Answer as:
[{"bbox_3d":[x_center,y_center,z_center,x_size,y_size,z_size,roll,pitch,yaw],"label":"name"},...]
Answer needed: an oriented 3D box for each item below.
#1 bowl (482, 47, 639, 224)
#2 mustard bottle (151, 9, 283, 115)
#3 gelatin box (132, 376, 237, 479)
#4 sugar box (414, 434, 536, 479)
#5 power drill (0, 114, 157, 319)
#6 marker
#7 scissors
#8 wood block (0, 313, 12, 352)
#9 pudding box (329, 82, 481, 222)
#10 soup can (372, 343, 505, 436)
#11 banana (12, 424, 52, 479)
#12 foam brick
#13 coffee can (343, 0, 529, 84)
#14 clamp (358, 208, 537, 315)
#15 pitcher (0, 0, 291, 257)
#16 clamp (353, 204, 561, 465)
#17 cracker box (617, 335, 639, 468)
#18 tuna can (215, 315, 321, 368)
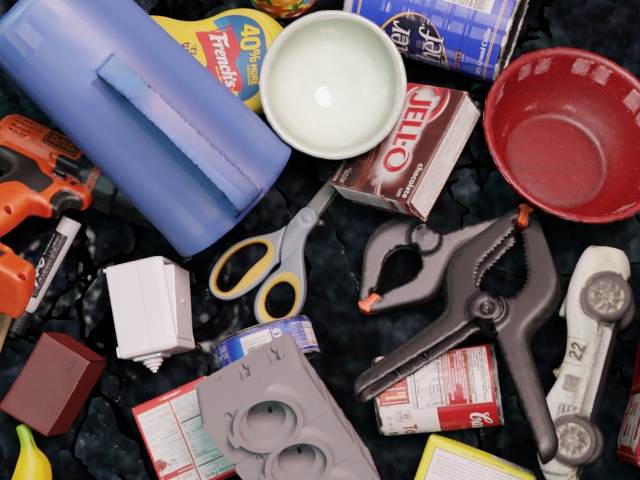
[{"bbox_3d":[0.206,-0.078,0.890,0.162,0.055,0.162,3,67,-8],"label":"bowl"},{"bbox_3d":[-0.083,-0.158,0.962,0.192,0.058,0.096,-3,85,8],"label":"mustard bottle"},{"bbox_3d":[-0.113,0.173,0.932,0.073,0.030,0.089,-25,78,3],"label":"gelatin box"},{"bbox_3d":[0.105,0.259,0.877,0.093,0.048,0.176,20,89,11],"label":"sugar box"},{"bbox_3d":[-0.236,-0.019,0.919,0.184,0.057,0.187,25,42,6],"label":"power drill"},{"bbox_3d":[-0.255,0.035,0.980,0.020,0.020,0.121,26,86,12],"label":"marker"},{"bbox_3d":[-0.006,0.001,0.948,0.202,0.016,0.096,-35,79,2],"label":"scissors"},{"bbox_3d":[-0.354,0.120,0.939,0.091,0.090,0.206,16,84,25],"label":"wood block"},{"bbox_3d":[0.073,-0.079,0.910,0.090,0.039,0.113,16,75,42],"label":"pudding box"},{"bbox_3d":[0.098,0.125,0.886,0.102,0.068,0.068,-7,81,9],"label":"soup can"},{"bbox_3d":[-0.299,0.256,0.945,0.070,0.037,0.198,42,91,12],"label":"banana"},{"bbox_3d":[-0.235,0.128,0.947,0.053,0.051,0.078,31,87,9],"label":"foam brick"},{"bbox_3d":[0.102,-0.202,0.916,0.140,0.102,0.103,19,85,11],"label":"coffee can"},{"bbox_3d":[0.102,0.003,0.919,0.120,0.039,0.171,31,85,17],"label":"clamp"},{"bbox_3d":[-0.145,-0.110,0.862,0.149,0.145,0.242,-30,115,38],"label":"pitcher"},{"bbox_3d":[0.124,0.064,0.854,0.165,0.036,0.210,9,64,18],"label":"clamp"},{"bbox_3d":[0.281,0.072,0.816,0.072,0.164,0.213,10,83,12],"label":"cracker box"},{"bbox_3d":[-0.045,0.093,0.904,0.086,0.086,0.034,-19,78,6],"label":"tuna can"}]
